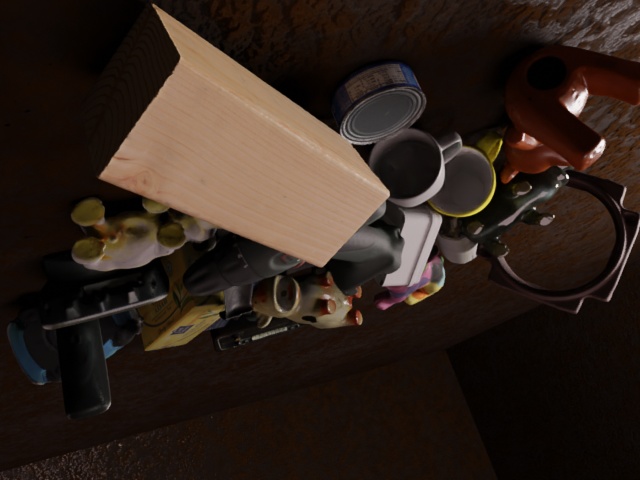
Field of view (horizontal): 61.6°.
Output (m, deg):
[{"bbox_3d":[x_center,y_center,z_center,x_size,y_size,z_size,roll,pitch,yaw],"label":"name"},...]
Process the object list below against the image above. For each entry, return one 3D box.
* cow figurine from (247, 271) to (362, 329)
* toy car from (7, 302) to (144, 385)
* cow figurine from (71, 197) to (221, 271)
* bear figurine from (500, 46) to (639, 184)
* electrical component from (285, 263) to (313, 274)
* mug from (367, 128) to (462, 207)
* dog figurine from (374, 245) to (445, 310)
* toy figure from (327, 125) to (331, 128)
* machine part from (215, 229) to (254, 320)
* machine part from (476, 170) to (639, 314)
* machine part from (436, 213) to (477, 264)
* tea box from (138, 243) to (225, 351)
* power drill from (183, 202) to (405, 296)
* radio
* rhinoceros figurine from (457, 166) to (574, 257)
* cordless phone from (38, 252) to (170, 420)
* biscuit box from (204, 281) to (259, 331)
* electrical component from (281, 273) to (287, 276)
[{"bbox_3d":[-0.029,0.094,0.836,0.127,0.085,0.194,-16,158,28],"label":"cow figurine"},{"bbox_3d":[-0.324,0.116,0.730,0.162,0.109,0.103,-27,-175,-12],"label":"toy car"},{"bbox_3d":[-0.168,-0.008,0.570,0.167,0.068,0.098,-11,164,-14],"label":"cow figurine"},{"bbox_3d":[0.260,-0.118,0.589,0.120,0.132,0.195,-50,151,-3],"label":"bear figurine"},{"bbox_3d":[-0.002,-0.002,0.755,0.115,0.058,0.134,-14,159,-9],"label":"electrical component"},{"bbox_3d":[0.114,-0.085,0.628,0.109,0.081,0.107,-38,166,8],"label":"mug"},{"bbox_3d":[0.161,0.030,0.922,0.191,0.108,0.219,-11,156,-20],"label":"dog figurine"},{"bbox_3d":[-0.056,-0.079,0.502,0.154,0.064,0.058,-13,-177,-27],"label":"toy figure"},{"bbox_3d":[-0.099,0.028,0.649,0.039,0.138,0.084,9,-174,42],"label":"machine part"},{"bbox_3d":[0.353,-0.005,0.809,0.087,0.201,0.201,8,102,-64],"label":"machine part"},{"bbox_3d":[0.233,-0.015,0.906,0.079,0.079,0.243,-23,160,11],"label":"machine part"},{"bbox_3d":[-0.188,0.076,0.732,0.068,0.098,0.169,-2,152,-41],"label":"tea box"},{"bbox_3d":[-0.011,0.010,0.608,0.232,0.086,0.207,-32,148,24],"label":"power drill"},{"bbox_3d":[-0.097,0.137,1.008,0.230,0.073,0.131,-12,159,-18],"label":"radio"},{"bbox_3d":[0.277,-0.062,0.744,0.190,0.073,0.112,-47,-170,22],"label":"rhinoceros figurine"},{"bbox_3d":[-0.241,0.101,0.621,0.147,0.184,0.088,-14,155,-14],"label":"cordless phone"},{"bbox_3d":[-0.159,0.083,0.830,0.063,0.059,0.202,-9,158,-30],"label":"biscuit box"},{"bbox_3d":[-0.103,0.084,0.906,0.102,0.045,0.078,-10,157,-23],"label":"electrical component"}]
